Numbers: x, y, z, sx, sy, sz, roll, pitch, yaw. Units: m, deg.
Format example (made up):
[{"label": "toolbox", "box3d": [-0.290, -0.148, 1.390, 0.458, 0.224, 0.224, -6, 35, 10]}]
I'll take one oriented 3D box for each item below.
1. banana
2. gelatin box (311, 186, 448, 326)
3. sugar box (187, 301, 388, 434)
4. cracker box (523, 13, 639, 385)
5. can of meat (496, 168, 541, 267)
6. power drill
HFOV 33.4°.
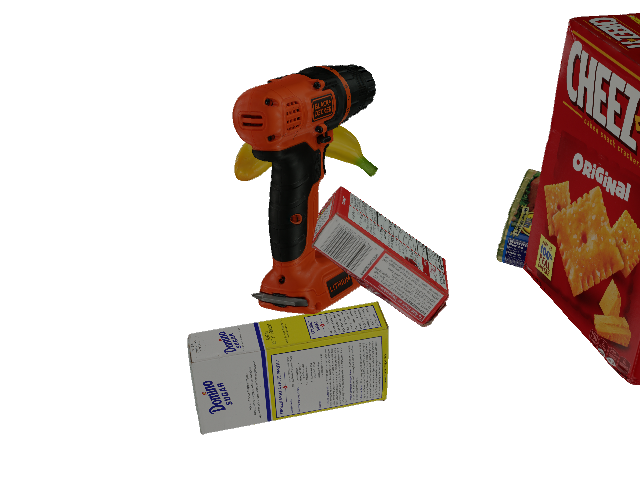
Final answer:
[{"label": "banana", "box3d": [-0.021, -0.096, 1.099, 0.197, 0.037, 0.070, -7, 49, -43]}, {"label": "gelatin box", "box3d": [0.038, 0.009, 0.674, 0.089, 0.030, 0.073, 36, 15, -7]}, {"label": "sugar box", "box3d": [-0.028, 0.114, 0.960, 0.176, 0.093, 0.048, -7, 37, -7]}, {"label": "cracker box", "box3d": [0.221, -0.031, 0.753, 0.072, 0.214, 0.164, -7, 32, -17]}, {"label": "can of meat", "box3d": [0.213, -0.013, 0.960, 0.084, 0.057, 0.102, 17, 48, 17]}, {"label": "power drill", "box3d": [-0.004, -0.046, 0.867, 0.057, 0.188, 0.184, 5, 17, 30]}]
